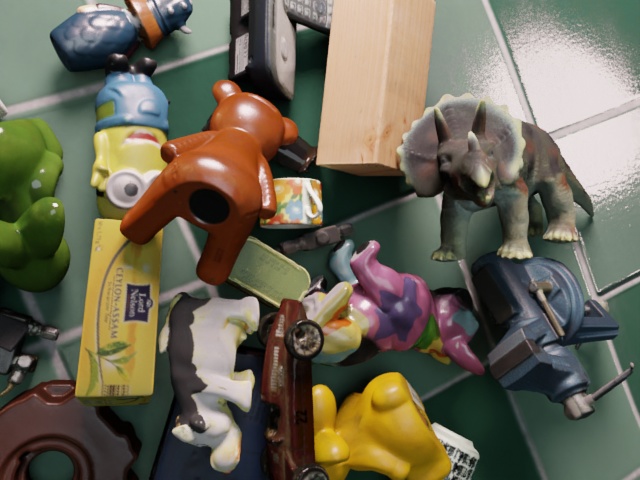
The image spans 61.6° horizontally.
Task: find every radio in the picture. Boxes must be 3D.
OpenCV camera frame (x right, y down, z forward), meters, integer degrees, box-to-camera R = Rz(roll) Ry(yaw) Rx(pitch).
[{"bbox_3d":[-0.110,0.230,0.589,0.131,0.073,0.229,17,81,-14],"label":"radio"}]

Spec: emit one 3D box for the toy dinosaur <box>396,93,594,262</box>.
[{"bbox_3d":[0.232,-0.082,0.651,0.405,0.131,0.192,-15,103,-45],"label":"toy dinosaur"}]

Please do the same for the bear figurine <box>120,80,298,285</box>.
[{"bbox_3d":[-0.101,-0.072,0.550,0.120,0.196,0.132,31,121,-17],"label":"bear figurine"}]

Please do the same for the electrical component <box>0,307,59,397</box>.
[{"bbox_3d":[-0.332,0.109,0.544,0.102,0.045,0.078,25,82,-14],"label":"electrical component"}]

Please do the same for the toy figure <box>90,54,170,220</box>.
[{"bbox_3d":[-0.200,-0.102,0.578,0.082,0.089,0.180,-5,79,-13],"label":"toy figure"}]

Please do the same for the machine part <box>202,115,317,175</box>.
[{"bbox_3d":[-0.065,-0.124,0.641,0.139,0.039,0.084,26,72,-12],"label":"machine part"}]

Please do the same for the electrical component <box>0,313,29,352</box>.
[{"bbox_3d":[-0.342,0.064,0.509,0.119,0.047,0.075,30,49,-6],"label":"electrical component"}]

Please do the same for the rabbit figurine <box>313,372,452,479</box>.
[{"bbox_3d":[0.038,0.229,0.597,0.173,0.162,0.122,-30,51,12],"label":"rabbit figurine"}]

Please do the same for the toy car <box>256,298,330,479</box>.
[{"bbox_3d":[-0.033,0.160,0.529,0.053,0.089,0.202,-3,91,-25],"label":"toy car"}]

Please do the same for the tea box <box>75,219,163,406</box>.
[{"bbox_3d":[-0.197,0.075,0.536,0.068,0.098,0.169,5,66,-17],"label":"tea box"}]

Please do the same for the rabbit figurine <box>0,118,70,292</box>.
[{"bbox_3d":[-0.289,-0.027,0.524,0.121,0.159,0.170,-25,109,-26],"label":"rabbit figurine"}]

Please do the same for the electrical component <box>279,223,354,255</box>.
[{"bbox_3d":[-0.001,-0.002,0.635,0.094,0.063,0.021,-15,91,-10],"label":"electrical component"}]

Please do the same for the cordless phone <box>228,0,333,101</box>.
[{"bbox_3d":[-0.012,-0.236,0.648,0.184,0.089,0.146,3,85,-35],"label":"cordless phone"}]

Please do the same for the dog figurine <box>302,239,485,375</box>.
[{"bbox_3d":[0.088,0.107,0.636,0.219,0.108,0.191,41,73,-13],"label":"dog figurine"}]

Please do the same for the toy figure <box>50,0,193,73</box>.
[{"bbox_3d":[-0.214,-0.235,0.592,0.154,0.064,0.058,-31,58,-20],"label":"toy figure"}]

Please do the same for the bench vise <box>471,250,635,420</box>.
[{"bbox_3d":[0.300,0.107,0.666,0.240,0.224,0.128,3,126,-32],"label":"bench vise"}]

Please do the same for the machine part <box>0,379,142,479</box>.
[{"bbox_3d":[-0.276,0.236,0.548,0.179,0.056,0.179,1,85,-16],"label":"machine part"}]

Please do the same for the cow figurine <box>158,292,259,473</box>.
[{"bbox_3d":[-0.112,0.137,0.522,0.098,0.068,0.167,6,80,-10],"label":"cow figurine"}]
